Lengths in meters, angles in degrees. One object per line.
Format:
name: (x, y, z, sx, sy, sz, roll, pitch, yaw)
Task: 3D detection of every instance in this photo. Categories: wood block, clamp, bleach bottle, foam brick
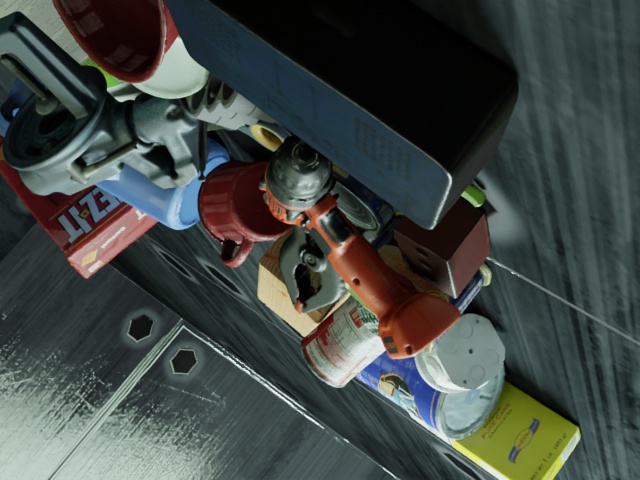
wood block: (-0.010, 0.041, 1.211, 0.091, 0.090, 0.206, 39, 168, 5)
clamp: (-0.007, 0.001, 1.034, 0.120, 0.039, 0.172, 42, 136, 14)
bleach bottle: (-0.227, -0.190, 1.032, 0.103, 0.068, 0.250, -23, 124, 39)
foam brick: (0.098, 0.001, 0.842, 0.053, 0.051, 0.078, 33, 166, 26)

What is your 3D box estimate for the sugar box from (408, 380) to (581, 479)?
sugar box: (0.191, 0.202, 1.188, 0.176, 0.093, 0.048, 32, 165, 29)

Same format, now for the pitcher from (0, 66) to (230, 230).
pitcher: (-0.231, -0.111, 1.200, 0.243, 0.149, 0.145, 32, 166, 17)

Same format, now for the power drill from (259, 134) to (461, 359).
power drill: (0.027, 0.004, 0.826, 0.187, 0.057, 0.184, 52, 174, 4)

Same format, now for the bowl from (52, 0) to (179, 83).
bowl: (-0.139, -0.195, 0.754, 0.162, 0.055, 0.162, 35, 142, 33)

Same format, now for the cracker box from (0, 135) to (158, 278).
cracker box: (-0.292, -0.087, 1.314, 0.214, 0.164, 0.072, 47, 172, 25)

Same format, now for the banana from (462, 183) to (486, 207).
banana: (0.034, -0.070, 0.811, 0.198, 0.037, 0.069, 28, 163, 41)

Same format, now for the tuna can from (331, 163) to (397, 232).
tuna can: (0.029, -0.046, 0.919, 0.086, 0.033, 0.086, 37, 168, 9)

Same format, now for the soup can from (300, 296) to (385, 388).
soup can: (0.038, 0.099, 1.120, 0.068, 0.102, 0.068, 36, -154, -21)

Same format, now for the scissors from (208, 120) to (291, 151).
scissors: (-0.073, -0.106, 1.042, 0.096, 0.016, 0.202, 40, 168, -2)

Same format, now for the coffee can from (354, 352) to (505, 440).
coffee can: (0.114, 0.139, 1.160, 0.140, 0.102, 0.102, 29, 164, 41)

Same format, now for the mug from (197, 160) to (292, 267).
mug: (-0.075, -0.028, 1.105, 0.093, 0.117, 0.082, 24, 169, -23)

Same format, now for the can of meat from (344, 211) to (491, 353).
can of meat: (0.083, 0.036, 0.932, 0.102, 0.084, 0.057, 36, 167, 17)
